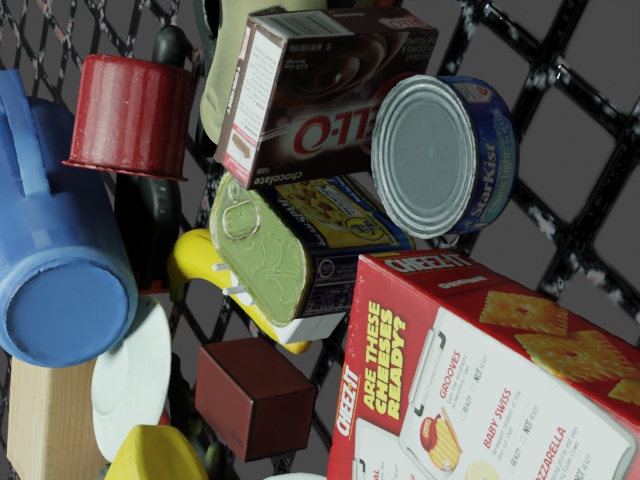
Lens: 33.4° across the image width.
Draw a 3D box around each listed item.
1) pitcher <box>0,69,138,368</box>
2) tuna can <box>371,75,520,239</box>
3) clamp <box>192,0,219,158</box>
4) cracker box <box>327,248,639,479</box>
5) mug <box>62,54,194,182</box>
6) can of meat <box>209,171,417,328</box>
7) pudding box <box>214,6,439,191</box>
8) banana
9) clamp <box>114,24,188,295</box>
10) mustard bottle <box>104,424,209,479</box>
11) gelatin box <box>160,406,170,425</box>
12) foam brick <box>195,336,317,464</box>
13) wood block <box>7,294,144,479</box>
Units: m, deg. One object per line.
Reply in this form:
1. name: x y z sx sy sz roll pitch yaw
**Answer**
1. pitcher: -0.225 -0.018 0.850 0.145 0.149 0.243 -47 38 9
2. tuna can: 0.066 -0.045 0.567 0.086 0.033 0.086 13 106 55
3. clamp: -0.063 -0.125 0.738 0.120 0.039 0.171 5 105 52
4. cracker box: 0.094 0.115 0.518 0.214 0.071 0.164 33 120 51
5. mug: -0.145 -0.091 0.791 0.117 0.093 0.081 12 94 48
6. can of meat: -0.004 0.001 0.632 0.102 0.083 0.057 49 131 40
7. pudding box: 0.004 -0.079 0.583 0.039 0.113 0.090 44 131 38
8. banana: -0.066 0.028 0.780 0.198 0.037 0.069 16 130 56
9. clamp: -0.151 -0.060 0.888 0.165 0.036 0.210 -3 89 58
10. mustard bottle: -0.142 0.223 0.744 0.192 0.058 0.096 -57 43 29
11. gelatin box: -0.154 0.181 0.939 0.073 0.030 0.089 59 140 35
12. foam brick: -0.047 0.110 0.747 0.078 0.051 0.053 38 127 47
13. wood block: -0.228 0.128 0.987 0.090 0.090 0.206 36 124 47
